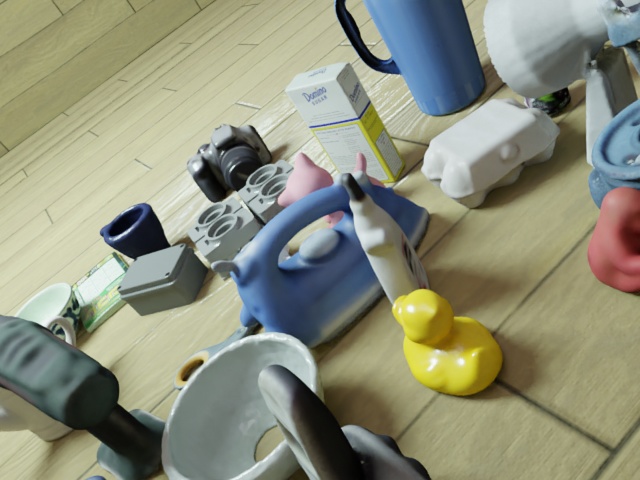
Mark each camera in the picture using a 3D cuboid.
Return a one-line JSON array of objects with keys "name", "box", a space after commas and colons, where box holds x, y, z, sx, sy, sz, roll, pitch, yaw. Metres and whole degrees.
[{"name": "camera", "box": [-0.158, -0.132, 0.992, 0.143, 0.101, 0.136, -32, 33, 1]}]

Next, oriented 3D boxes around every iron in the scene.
[{"name": "iron", "box": [0.006, 0.002, 0.642, 0.258, 0.142, 0.118, -41, 34, -12]}]

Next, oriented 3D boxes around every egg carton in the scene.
[{"name": "egg carton", "box": [0.201, -0.106, 0.683, 0.150, 0.070, 0.107, -34, 33, -2]}]

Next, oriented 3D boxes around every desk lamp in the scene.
[{"name": "desk lamp", "box": [0.288, -0.176, 0.567, 0.202, 0.214, 0.118, 7, 50, 45]}]

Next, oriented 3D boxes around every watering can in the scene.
[{"name": "watering can", "box": [-0.381, 0.164, 0.712, 0.100, 0.195, 0.173, -20, 35, 19]}]

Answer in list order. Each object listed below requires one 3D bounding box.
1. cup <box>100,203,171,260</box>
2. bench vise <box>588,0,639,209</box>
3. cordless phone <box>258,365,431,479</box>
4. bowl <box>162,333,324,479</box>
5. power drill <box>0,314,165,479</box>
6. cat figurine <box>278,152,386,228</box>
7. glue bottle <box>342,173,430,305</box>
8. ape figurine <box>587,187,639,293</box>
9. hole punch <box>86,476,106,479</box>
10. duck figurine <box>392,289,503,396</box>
[{"name": "cup", "box": [-0.300, 0.003, 0.943, 0.117, 0.095, 0.092, -11, 39, 31]}, {"name": "bench vise", "box": [0.315, -0.116, 0.461, 0.206, 0.220, 0.121, -14, 38, 26]}, {"name": "cordless phone", "box": [0.028, 0.167, 0.371, 0.094, 0.185, 0.147, -45, 35, -17]}, {"name": "bowl", "box": [-0.060, 0.174, 0.538, 0.167, 0.075, 0.167, -22, 35, 17]}, {"name": "power drill", "box": [-0.258, 0.163, 0.596, 0.228, 0.209, 0.076, 4, 48, 43]}, {"name": "cat figurine", "box": [0.013, -0.068, 0.750, 0.127, 0.118, 0.067, -26, 34, 11]}, {"name": "glue bottle", "box": [0.063, 0.003, 0.565, 0.037, 0.174, 0.078, -22, 35, 17]}, {"name": "ape figurine", "box": [0.261, -0.004, 0.480, 0.075, 0.092, 0.078, -2, 44, 38]}, {"name": "hole punch", "box": [-0.204, 0.283, 0.505, 0.109, 0.091, 0.100, -39, 33, -9]}, {"name": "duck figurine", "box": [0.106, 0.082, 0.506, 0.077, 0.086, 0.104, -44, 34, -15]}]
